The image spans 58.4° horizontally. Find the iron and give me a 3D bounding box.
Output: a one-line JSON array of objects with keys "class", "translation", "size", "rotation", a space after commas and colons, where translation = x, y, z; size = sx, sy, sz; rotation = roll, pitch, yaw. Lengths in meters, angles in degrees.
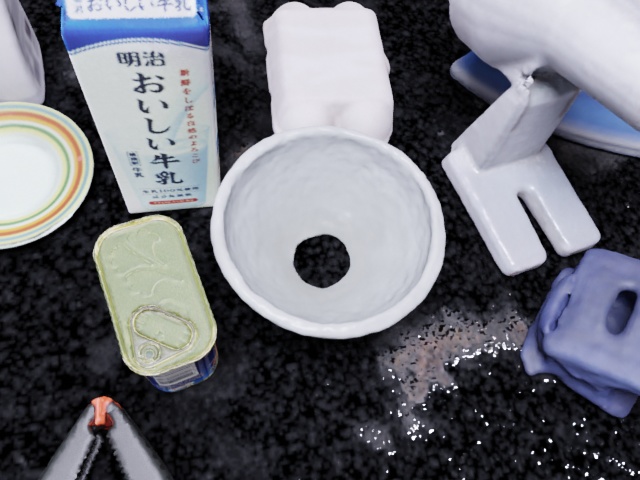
[{"class": "iron", "translation": [0.261, -0.168, 0.506], "size": [0.258, 0.141, 0.118], "rotation": [10, 65, -3]}]

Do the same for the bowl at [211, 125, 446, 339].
[{"class": "bowl", "translation": [0.004, 0.002, 0.431], "size": [0.167, 0.075, 0.167], "rotation": [3, 65, -6]}]

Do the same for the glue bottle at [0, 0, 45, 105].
[{"class": "glue bottle", "translation": [-0.249, -0.177, 0.423], "size": [0.037, 0.173, 0.078], "rotation": [-9, 67, -11]}]

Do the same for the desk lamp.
[{"class": "desk lamp", "translation": [0.175, -0.111, 0.429], "size": [0.118, 0.213, 0.203], "rotation": [-19, 69, -15]}]

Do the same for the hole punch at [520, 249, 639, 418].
[{"class": "hole punch", "translation": [0.219, 0.064, 0.423], "size": [0.101, 0.091, 0.109], "rotation": [32, 66, 8]}]

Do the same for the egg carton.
[{"class": "egg carton", "translation": [0.007, -0.140, 0.499], "size": [0.107, 0.069, 0.150], "rotation": [-4, 66, -9]}]
